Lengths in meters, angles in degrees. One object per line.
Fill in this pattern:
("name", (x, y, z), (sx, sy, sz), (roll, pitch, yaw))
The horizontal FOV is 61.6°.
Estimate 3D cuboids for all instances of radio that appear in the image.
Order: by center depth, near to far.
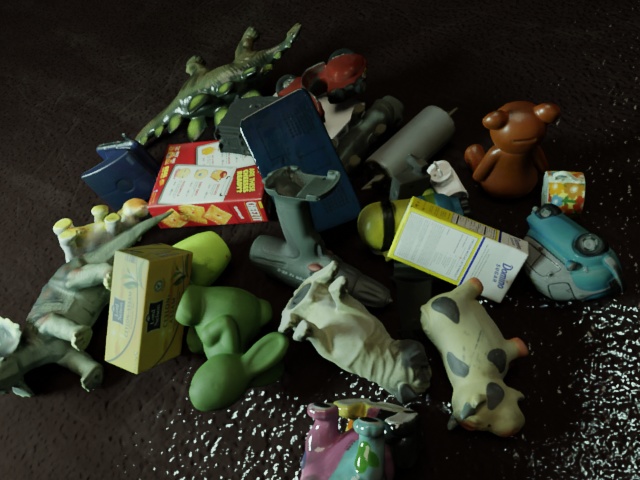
("radio", (-0.034, -0.119, 0.892), (0.131, 0.073, 0.229), (-26, 93, -3))

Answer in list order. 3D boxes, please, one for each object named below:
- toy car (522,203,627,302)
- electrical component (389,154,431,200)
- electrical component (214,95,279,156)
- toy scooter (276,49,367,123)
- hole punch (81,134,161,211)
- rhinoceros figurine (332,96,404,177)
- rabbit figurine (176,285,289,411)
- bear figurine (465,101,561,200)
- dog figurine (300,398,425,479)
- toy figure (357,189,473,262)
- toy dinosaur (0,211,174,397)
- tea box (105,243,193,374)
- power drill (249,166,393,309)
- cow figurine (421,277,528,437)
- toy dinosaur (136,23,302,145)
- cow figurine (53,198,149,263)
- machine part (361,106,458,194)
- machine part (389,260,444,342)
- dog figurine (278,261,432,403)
("toy car", (0.339, 0.028, 0.759), (0.103, 0.109, 0.162), (-40, 44, 4))
("electrical component", (0.150, -0.091, 0.896), (0.078, 0.102, 0.045), (-20, 47, -15))
("electrical component", (-0.111, -0.209, 0.982), (0.134, 0.058, 0.115), (7, 54, 17))
("toy scooter", (0.014, -0.279, 1.003), (0.184, 0.075, 0.135), (-21, 51, 0))
("hole punch", (-0.369, -0.122, 1.020), (0.116, 0.142, 0.092), (-6, 49, 27))
("rhinoceros figurine", (0.086, -0.188, 0.980), (0.073, 0.112, 0.190), (36, 78, 16))
("rabbit figurine", (-0.126, 0.164, 0.758), (0.159, 0.121, 0.170), (5, 47, -6))
("bear figurine", (0.297, -0.157, 0.847), (0.120, 0.195, 0.132), (-11, 51, 8))
("dog figurine", (0.033, 0.302, 0.622), (0.109, 0.191, 0.219), (7, 84, 39))
("toy figure", (0.149, -0.033, 0.852), (0.180, 0.089, 0.082), (-13, 29, 8))
("toy dinosaur", (-0.400, 0.101, 0.869), (0.192, 0.131, 0.405), (10, 50, 19))
("tea box", (-0.250, 0.096, 0.789), (0.068, 0.169, 0.098), (15, 14, 23))
("power drill", (-0.002, -0.002, 0.795), (0.232, 0.207, 0.086), (13, 45, 23))
("cow figurine", (0.196, 0.158, 0.693), (0.127, 0.085, 0.195), (-20, 65, -17))
("toy dinosaur", (-0.230, -0.299, 1.109), (0.471, 0.105, 0.199), (-30, 41, 15))
("cow figurine", (-0.382, -0.010, 0.968), (0.167, 0.098, 0.068), (-27, 44, -31))
("machine part", (0.160, -0.162, 0.957), (0.243, 0.079, 0.079), (-43, 56, -18))
("machine part", (0.143, 0.087, 0.796), (0.084, 0.039, 0.139), (6, 54, 6))
("dog figurine", (0.051, 0.136, 0.745), (0.121, 0.190, 0.172), (-48, 16, 4))
